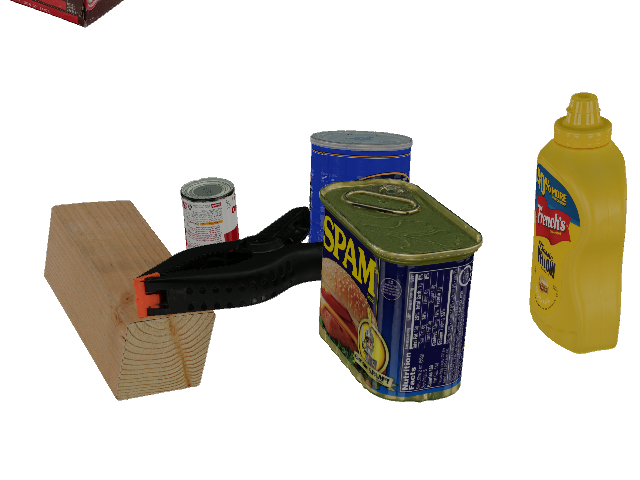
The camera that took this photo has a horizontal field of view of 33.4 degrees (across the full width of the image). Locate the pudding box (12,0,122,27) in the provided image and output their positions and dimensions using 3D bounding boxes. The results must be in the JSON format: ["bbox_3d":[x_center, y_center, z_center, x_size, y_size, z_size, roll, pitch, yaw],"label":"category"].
[{"bbox_3d":[-0.188,-0.210,0.809,0.090,0.039,0.113,21,37,9],"label":"pudding box"}]

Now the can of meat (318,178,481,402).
[{"bbox_3d":[0.037,0.024,0.552,0.057,0.084,0.102,-7,25,-20],"label":"can of meat"}]

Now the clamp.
[{"bbox_3d":[-0.031,0.016,0.750,0.209,0.036,0.165,-18,19,-42],"label":"clamp"}]

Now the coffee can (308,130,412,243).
[{"bbox_3d":[0.039,-0.036,1.086,0.103,0.140,0.103,2,13,-1],"label":"coffee can"}]

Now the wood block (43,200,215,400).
[{"bbox_3d":[-0.194,0.052,1.054,0.090,0.091,0.206,-6,35,-33],"label":"wood block"}]

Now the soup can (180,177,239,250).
[{"bbox_3d":[-0.135,-0.018,1.312,0.068,0.102,0.068,-2,26,1],"label":"soup can"}]

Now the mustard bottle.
[{"bbox_3d":[0.194,-0.018,0.804,0.058,0.192,0.096,-7,26,-8],"label":"mustard bottle"}]
